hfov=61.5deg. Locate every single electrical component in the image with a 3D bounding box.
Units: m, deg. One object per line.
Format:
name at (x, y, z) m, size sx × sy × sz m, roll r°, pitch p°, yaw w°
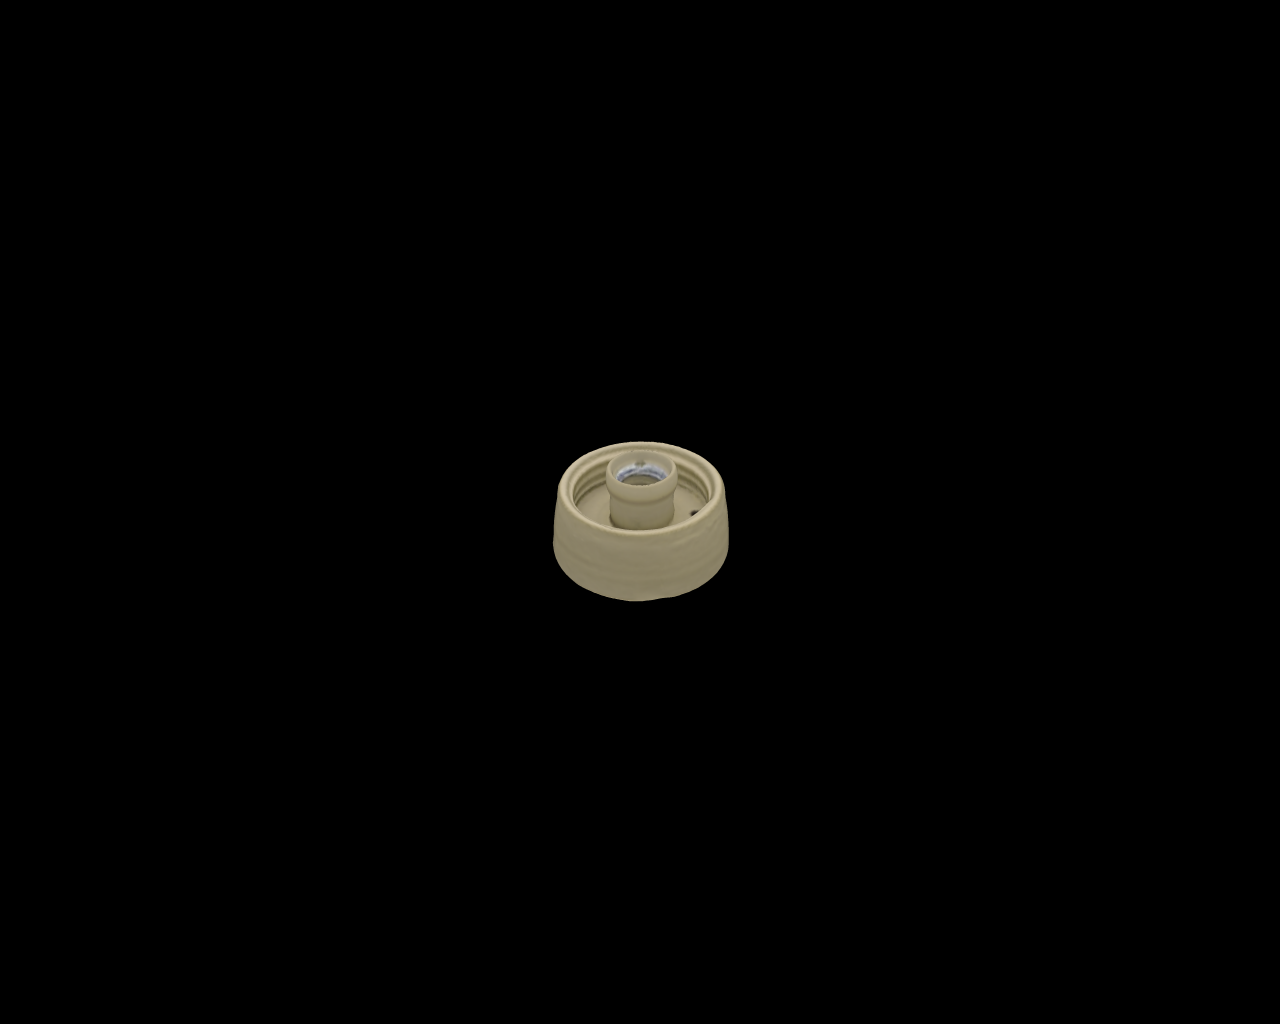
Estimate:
electrical component at (0.001, -0.003, 0.650) m, size 0.108 × 0.060 × 0.108 m, roll 0°, pitch 36°, yaw 0°
